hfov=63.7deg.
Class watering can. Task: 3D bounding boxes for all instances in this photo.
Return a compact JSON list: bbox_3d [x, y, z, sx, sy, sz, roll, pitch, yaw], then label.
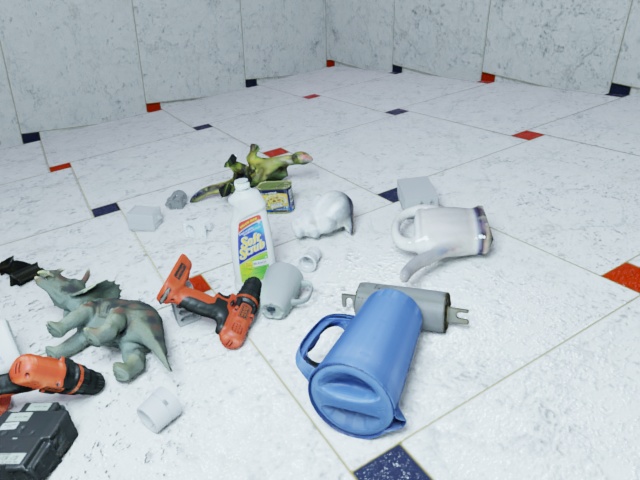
[{"bbox_3d":[0.270,0.001,1.143,0.224,0.102,0.355,-1,27,9],"label":"watering can"}]

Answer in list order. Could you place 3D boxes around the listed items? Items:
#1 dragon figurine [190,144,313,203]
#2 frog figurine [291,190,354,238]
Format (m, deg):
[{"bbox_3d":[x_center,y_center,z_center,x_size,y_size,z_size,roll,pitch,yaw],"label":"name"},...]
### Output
[{"bbox_3d":[-0.200,-0.195,1.628,0.406,0.123,0.243,-21,-12,33],"label":"dragon figurine"},{"bbox_3d":[0.004,-0.067,1.331,0.159,0.120,0.141,-1,44,-13],"label":"frog figurine"}]
